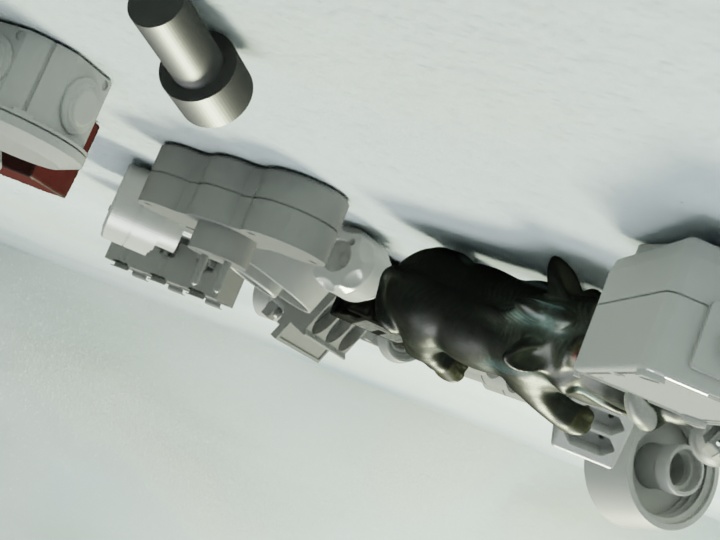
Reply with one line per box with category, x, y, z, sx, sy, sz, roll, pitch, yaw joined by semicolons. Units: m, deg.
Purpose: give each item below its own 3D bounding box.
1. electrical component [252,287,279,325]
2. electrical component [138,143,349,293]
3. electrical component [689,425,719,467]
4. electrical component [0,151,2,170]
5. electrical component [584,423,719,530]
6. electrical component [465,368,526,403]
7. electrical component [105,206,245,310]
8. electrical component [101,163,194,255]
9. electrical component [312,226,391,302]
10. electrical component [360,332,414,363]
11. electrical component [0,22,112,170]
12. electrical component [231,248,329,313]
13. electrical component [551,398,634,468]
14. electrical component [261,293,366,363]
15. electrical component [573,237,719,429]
electrical component;-0.037;0.039;1.007;0.074;0.052;0.138;18;171;26
electrical component;-0.076;-0.023;0.623;0.138;0.073;0.052;16;170;36
electrical component;0.270;0.125;0.802;0.040;0.040;0.046;21;167;11
electrical component;-0.283;-0.090;0.535;0.105;0.060;0.186;-24;147;18
electrical component;0.245;0.161;0.880;0.108;0.108;0.060;26;166;-24
electrical component;0.112;0.060;0.747;0.074;0.052;0.138;17;170;31
electrical component;-0.158;-0.014;0.945;0.121;0.063;0.079;19;172;22
electrical component;-0.149;-0.037;0.805;0.074;0.052;0.138;24;173;-13
electrical component;0.000;0.000;0.682;0.043;0.043;0.062;17;172;33
electrical component;0.032;0.057;0.976;0.066;0.048;0.055;25;179;-23
electrical component;-0.168;-0.086;0.535;0.080;0.051;0.080;22;172;3
electrical component;-0.054;-0.017;0.726;0.099;0.064;0.099;35;172;6
electrical component;0.174;0.093;0.784;0.047;0.065;0.076;21;-159;6
electrical component;-0.035;0.027;0.878;0.063;0.078;0.121;43;179;19
electrical component;0.132;0.023;0.410;0.062;0.061;0.096;23;172;-4
